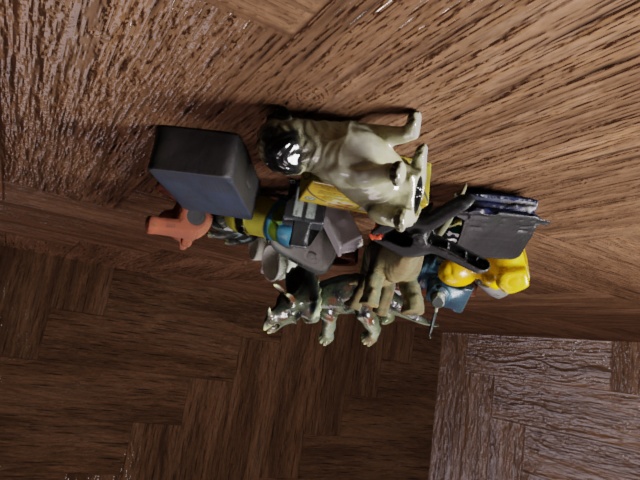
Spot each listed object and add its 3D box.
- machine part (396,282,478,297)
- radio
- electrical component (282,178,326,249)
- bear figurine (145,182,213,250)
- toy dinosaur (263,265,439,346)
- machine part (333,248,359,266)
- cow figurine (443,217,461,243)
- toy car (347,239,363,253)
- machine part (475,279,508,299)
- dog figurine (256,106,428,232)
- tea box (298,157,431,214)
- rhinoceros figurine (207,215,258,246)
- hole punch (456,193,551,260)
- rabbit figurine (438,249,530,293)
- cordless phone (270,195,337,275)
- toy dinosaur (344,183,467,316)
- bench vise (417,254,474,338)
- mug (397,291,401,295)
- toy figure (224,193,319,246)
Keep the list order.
[{"bbox_3d":[0.294,0.095,1.408,0.201,0.087,0.201,13,166,-21],"label":"machine part"},{"bbox_3d":[-0.178,-0.100,0.860,0.131,0.073,0.229,9,166,3],"label":"radio"},{"bbox_3d":[-0.026,-0.041,0.916,0.075,0.119,0.047,6,168,-2],"label":"electrical component"},{"bbox_3d":[-0.289,-0.048,1.087,0.132,0.120,0.196,18,170,-25],"label":"bear figurine"},{"bbox_3d":[0.072,0.134,1.205,0.405,0.131,0.191,-5,130,-5],"label":"toy dinosaur"},{"bbox_3d":[0.013,0.025,1.351,0.179,0.056,0.179,7,169,1],"label":"machine part"},{"bbox_3d":[0.284,-0.016,0.953,0.167,0.068,0.098,7,162,0],"label":"cow figurine"},{"bbox_3d":[-0.003,-0.004,1.221,0.202,0.056,0.073,9,168,1],"label":"toy car"},{"bbox_3d":[0.427,0.094,1.326,0.079,0.079,0.243,2,166,27],"label":"machine part"},{"bbox_3d":[0.029,-0.086,0.673,0.191,0.121,0.172,9,140,23],"label":"dog figurine"},{"bbox_3d":[0.062,-0.084,0.773,0.170,0.068,0.098,12,165,-13],"label":"tea box"},{"bbox_3d":[-0.187,-0.033,1.174,0.112,0.073,0.190,7,168,14],"label":"rhinoceros figurine"},{"bbox_3d":[0.272,-0.038,0.843,0.142,0.092,0.115,8,146,3],"label":"hole punch"},{"bbox_3d":[0.324,0.044,1.080,0.173,0.121,0.162,-17,-178,19],"label":"rabbit figurine"},{"bbox_3d":[-0.026,-0.020,1.085,0.147,0.089,0.184,29,155,10],"label":"cordless phone"},{"bbox_3d":[0.131,0.028,0.932,0.105,0.198,0.471,13,167,-14],"label":"toy dinosaur"},{"bbox_3d":[0.210,0.075,1.189,0.241,0.224,0.128,22,124,5],"label":"bench vise"},{"bbox_3d":[0.256,0.129,1.612,0.107,0.081,0.109,-3,162,15],"label":"mug"},{"bbox_3d":[-0.093,-0.038,0.994,0.180,0.089,0.082,23,135,21],"label":"toy figure"}]
